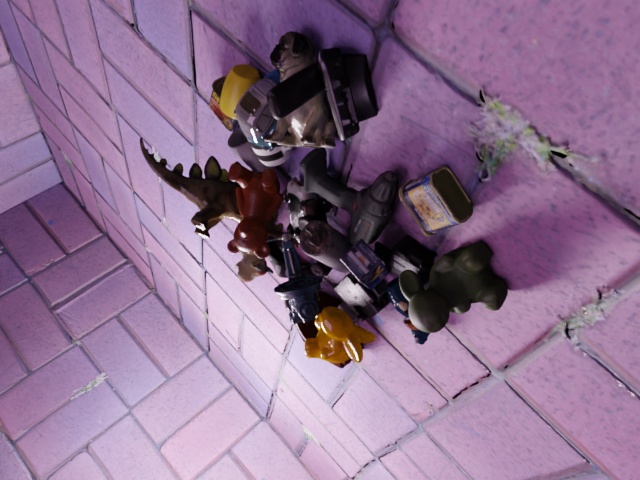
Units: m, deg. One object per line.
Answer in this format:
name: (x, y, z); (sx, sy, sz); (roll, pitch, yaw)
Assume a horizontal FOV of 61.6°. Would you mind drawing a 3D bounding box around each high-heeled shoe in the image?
high-heeled shoe: (-0.106, 0.028, 1.492); (0.249, 0.086, 0.145); (4, 93, 31)

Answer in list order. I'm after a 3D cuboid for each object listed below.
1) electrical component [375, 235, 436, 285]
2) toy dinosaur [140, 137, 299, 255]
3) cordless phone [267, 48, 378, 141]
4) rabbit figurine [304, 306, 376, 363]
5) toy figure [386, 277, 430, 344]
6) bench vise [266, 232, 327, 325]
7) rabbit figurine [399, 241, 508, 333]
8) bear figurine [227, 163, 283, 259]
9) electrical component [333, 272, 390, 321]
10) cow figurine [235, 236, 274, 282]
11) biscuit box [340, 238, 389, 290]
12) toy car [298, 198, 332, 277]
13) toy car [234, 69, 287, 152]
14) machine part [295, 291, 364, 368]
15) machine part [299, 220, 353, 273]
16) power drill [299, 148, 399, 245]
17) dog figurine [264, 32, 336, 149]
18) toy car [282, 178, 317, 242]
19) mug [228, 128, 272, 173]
electrical component: (0.167, 0.034, 1.059); (0.119, 0.048, 0.074); (33, 147, 35)
toy dinosaur: (-0.251, -0.100, 1.350); (0.471, 0.198, 0.105); (25, 157, -16)
cordless phone: (0.000, -0.218, 0.878); (0.089, 0.184, 0.146); (17, 136, 42)
rabbit figurine: (0.041, 0.225, 1.266); (0.163, 0.122, 0.173); (27, 146, 22)
toy figure: (0.194, 0.153, 1.141); (0.058, 0.064, 0.154); (-21, 104, 48)
bench vise: (-0.058, 0.094, 1.325); (0.224, 0.129, 0.240); (-100, -3, -80)
rabbit figurine: (0.207, 0.086, 0.926); (0.159, 0.170, 0.121); (6, 127, 54)
bear figurine: (-0.159, -0.062, 1.240); (0.120, 0.195, 0.132); (13, 172, 13)
electrical component: (0.103, 0.121, 1.252); (0.115, 0.058, 0.134); (50, 152, 3)
cow figurine: (-0.175, 0.019, 1.448); (0.127, 0.195, 0.085); (11, 171, 32)
biscuit box: (0.095, 0.054, 1.087); (0.063, 0.059, 0.202); (47, -178, 16)
toy car: (-0.003, -0.004, 1.228); (0.053, 0.089, 0.201); (11, 135, 27)
toy car: (-0.108, -0.253, 1.046); (0.109, 0.103, 0.161); (46, 119, 17)
machine part: (0.018, 0.242, 1.496); (0.201, 0.087, 0.201); (16, 134, 49)
machine part: (0.025, 0.016, 1.146); (0.079, 0.079, 0.243); (37, -176, 29)
power drill: (0.058, -0.099, 1.054); (0.207, 0.086, 0.231); (33, 150, 19)
dog figurine: (-0.023, -0.267, 0.984); (0.121, 0.172, 0.190); (6, 95, 13)
toy car: (-0.042, -0.058, 1.270); (0.074, 0.056, 0.201); (32, 148, 28)
mug: (-0.160, -0.207, 1.250); (0.110, 0.081, 0.107); (14, 150, 44)
